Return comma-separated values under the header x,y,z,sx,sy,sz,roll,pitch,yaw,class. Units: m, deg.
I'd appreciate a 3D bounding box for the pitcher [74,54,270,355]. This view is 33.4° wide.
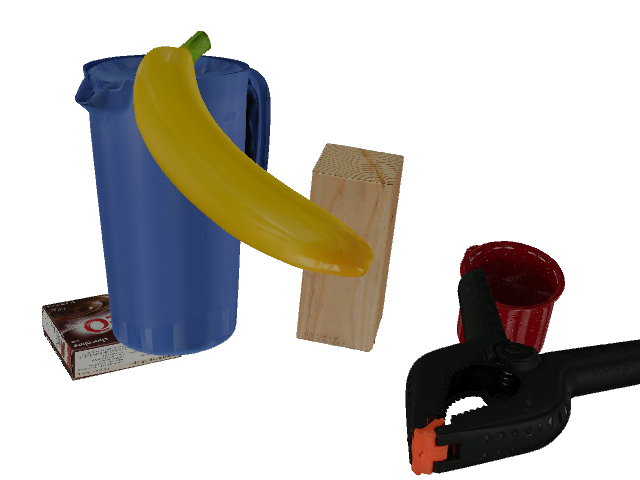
x,y,z,sx,sy,sz,roll,pitch,yaw,class
-0.117,-0.035,0.901,0.149,0.243,0.145,0,18,-2,pitcher

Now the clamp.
x,y,z,sx,sy,sz,roll,pitch,yaw,class
0.107,0.075,0.640,0.165,0.036,0.209,21,31,39,clamp

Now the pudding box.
x,y,z,sx,sy,sz,roll,pitch,yaw,class
-0.200,0.088,1.027,0.113,0.039,0.090,-12,30,-28,pudding box

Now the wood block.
x,y,z,sx,sy,sz,roll,pitch,yaw,class
0.032,0.008,1.193,0.090,0.206,0.090,10,26,8,wood block

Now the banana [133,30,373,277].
x,y,z,sx,sy,sz,roll,pitch,yaw,class
-0.049,-0.047,0.553,0.069,0.198,0.037,-24,-33,-17,banana

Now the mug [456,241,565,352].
x,y,z,sx,sy,sz,roll,pitch,yaw,class
0.163,0.053,0.980,0.093,0.081,0.117,-16,43,-21,mug
